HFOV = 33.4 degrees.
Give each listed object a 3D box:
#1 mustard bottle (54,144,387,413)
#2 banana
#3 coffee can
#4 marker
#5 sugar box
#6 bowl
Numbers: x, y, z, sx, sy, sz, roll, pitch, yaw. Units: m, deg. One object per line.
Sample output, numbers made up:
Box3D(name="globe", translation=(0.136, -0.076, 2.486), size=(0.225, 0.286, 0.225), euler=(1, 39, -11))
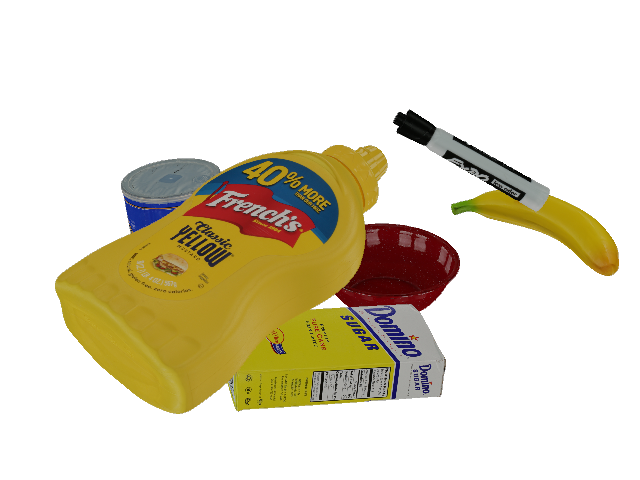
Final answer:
Box3D(name="mustard bottle", translation=(-0.034, 0.003, 0.554), size=(0.096, 0.058, 0.191), euler=(30, 52, 33))
Box3D(name="banana", translation=(0.219, -0.013, 1.028), size=(0.069, 0.037, 0.198), euler=(-39, 38, -23))
Box3D(name="coffee can", translation=(-0.148, -0.003, 1.123), size=(0.103, 0.140, 0.103), euler=(-4, 26, 2))
Box3D(name="marker", translation=(0.106, -0.058, 0.753), size=(0.121, 0.020, 0.020), euler=(29, -3, -5))
Box3D(name="sugar box", translation=(0.008, 0.096, 0.898), size=(0.176, 0.048, 0.093), euler=(-5, 29, -12))
Box3D(name="bowl", translation=(0.074, 0.042, 1.199), size=(0.162, 0.055, 0.162), euler=(0, 30, 0))
